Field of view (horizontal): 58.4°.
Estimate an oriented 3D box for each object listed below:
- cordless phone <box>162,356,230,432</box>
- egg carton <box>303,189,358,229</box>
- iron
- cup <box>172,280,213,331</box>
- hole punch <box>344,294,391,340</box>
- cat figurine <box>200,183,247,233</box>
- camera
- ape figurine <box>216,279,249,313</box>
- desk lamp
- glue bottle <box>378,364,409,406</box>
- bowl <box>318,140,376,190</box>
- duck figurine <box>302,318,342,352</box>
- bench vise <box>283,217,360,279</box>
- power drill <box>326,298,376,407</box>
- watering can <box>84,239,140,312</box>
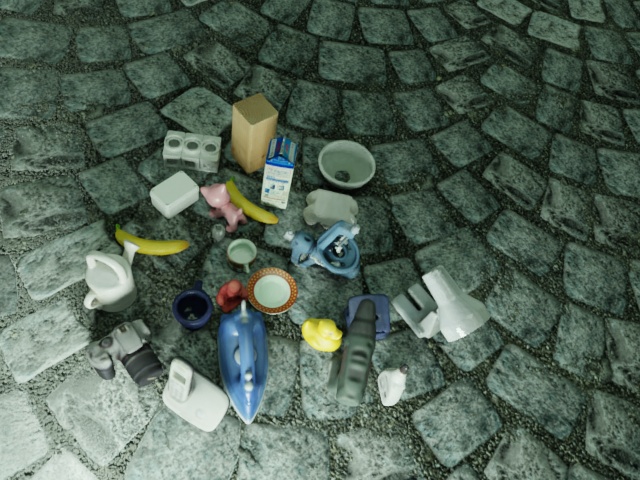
[{"bbox_3d":[-0.261,0.319,1.210,0.147,0.185,0.094,29,58,7],"label":"cordless phone"},{"bbox_3d":[0.030,-0.079,1.580,0.150,0.069,0.107,12,57,-4],"label":"egg carton"},{"bbox_3d":[-0.166,0.268,1.286,0.119,0.141,0.258,-3,60,-13],"label":"iron"},{"bbox_3d":[-0.297,0.162,1.352,0.092,0.095,0.118,10,58,-5],"label":"cup"},{"bbox_3d":[0.122,0.192,1.419,0.109,0.091,0.101,-3,59,-13],"label":"hole punch"},{"bbox_3d":[-0.252,-0.098,1.507,0.127,0.118,0.067,36,59,12],"label":"cat figurine"},{"bbox_3d":[-0.422,0.259,1.265,0.143,0.101,0.136,-31,69,-26],"label":"camera"},{"bbox_3d":[-0.211,0.126,1.393,0.078,0.092,0.076,8,58,-6],"label":"ape figurine"},{"bbox_3d":[0.292,0.164,1.396,0.118,0.213,0.203,-31,69,-25],"label":"desk lamp"},{"bbox_3d":[0.172,0.318,1.302,0.037,0.173,0.078,-1,59,-11],"label":"glue bottle"},{"bbox_3d":[0.073,-0.205,1.662,0.167,0.075,0.167,5,58,-8],"label":"bowl"},{"bbox_3d":[0.009,0.218,1.384,0.104,0.086,0.077,28,58,7],"label":"duck figurine"},{"bbox_3d":[0.013,0.015,1.429,0.207,0.220,0.121,4,58,-8],"label":"bench vise"},{"bbox_3d":[0.072,0.270,1.291,0.075,0.208,0.229,13,57,-3],"label":"power drill"},{"bbox_3d":[-0.480,0.075,1.311,0.101,0.194,0.173,8,58,-6],"label":"watering can"}]
